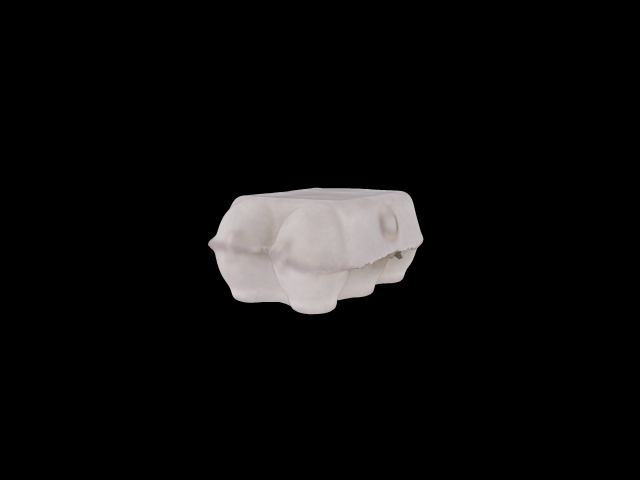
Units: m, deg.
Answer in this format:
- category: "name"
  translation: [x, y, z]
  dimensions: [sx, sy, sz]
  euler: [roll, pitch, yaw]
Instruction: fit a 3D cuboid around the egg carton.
- category: "egg carton"
  translation: [0.004, 0.001, 0.400]
  dimensions: [0.107, 0.069, 0.151]
  euler: [6, 11, 32]
